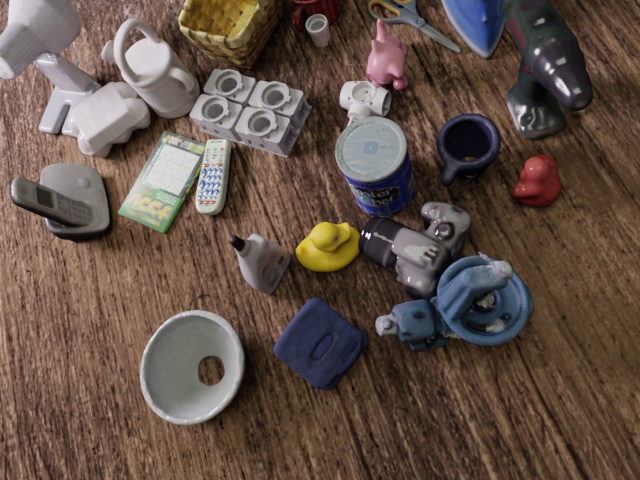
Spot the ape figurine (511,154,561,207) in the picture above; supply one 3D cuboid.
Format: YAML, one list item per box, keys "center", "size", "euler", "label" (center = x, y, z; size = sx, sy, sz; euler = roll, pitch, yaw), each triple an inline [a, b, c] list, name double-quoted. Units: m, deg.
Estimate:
- center: [0.314, -0.091, 0.830]
  size: [0.078, 0.092, 0.076]
  euler: [-33, 66, 2]
  label: "ape figurine"

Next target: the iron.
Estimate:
- center: [0.257, -0.446, 0.943]
  size: [0.118, 0.142, 0.258]
  euler: [-10, 69, 12]
  label: "iron"

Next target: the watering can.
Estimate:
- center: [-0.307, -0.307, 1.014]
  size: [0.172, 0.194, 0.101]
  euler: [-1, 71, 15]
  label: "watering can"

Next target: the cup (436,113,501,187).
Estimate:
- center: [0.218, -0.119, 0.863]
  size: [0.091, 0.095, 0.118]
  euler: [27, 80, 22]
  label: "cup"

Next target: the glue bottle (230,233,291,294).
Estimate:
- center: [-0.096, 0.025, 0.852]
  size: [0.037, 0.173, 0.078]
  euler: [25, 79, 22]
  label: "glue bottle"

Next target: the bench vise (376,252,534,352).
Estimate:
- center: [0.177, 0.092, 0.731]
  size: [0.207, 0.220, 0.121]
  euler: [-33, 66, 2]
  label: "bench vise"

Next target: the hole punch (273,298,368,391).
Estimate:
- center: [0.004, 0.151, 0.826]
  size: [0.101, 0.091, 0.109]
  euler: [35, 83, 23]
  label: "hole punch"

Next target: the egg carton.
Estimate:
- center: [-0.396, -0.228, 1.078]
  size: [0.150, 0.069, 0.107]
  euler: [-37, 66, 0]
  label: "egg carton"

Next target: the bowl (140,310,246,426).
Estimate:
- center: [-0.181, 0.196, 0.868]
  size: [0.167, 0.075, 0.167]
  euler: [-5, 70, 13]
  label: "bowl"

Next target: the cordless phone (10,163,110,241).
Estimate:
- center: [-0.451, -0.085, 0.979]
  size: [0.094, 0.185, 0.147]
  euler: [-24, 67, 6]
  label: "cordless phone"

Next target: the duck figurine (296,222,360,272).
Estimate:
- center: [0.008, 0.003, 0.880]
  size: [0.104, 0.086, 0.077]
  euler: [-19, 67, 8]
  label: "duck figurine"

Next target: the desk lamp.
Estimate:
- center: [-0.506, -0.332, 1.065]
  size: [0.117, 0.214, 0.203]
  euler: [9, 74, 18]
  label: "desk lamp"

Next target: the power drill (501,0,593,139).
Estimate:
- center: [0.318, -0.235, 0.816]
  size: [0.075, 0.209, 0.229]
  euler: [-18, 67, 9]
  label: "power drill"

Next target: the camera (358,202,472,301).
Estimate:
- center: [0.133, 0.000, 0.840]
  size: [0.136, 0.101, 0.143]
  euler: [27, 80, 22]
  label: "camera"

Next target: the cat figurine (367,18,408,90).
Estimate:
- center: [0.108, -0.303, 0.945]
  size: [0.067, 0.118, 0.128]
  euler: [-8, 69, 12]
  label: "cat figurine"
